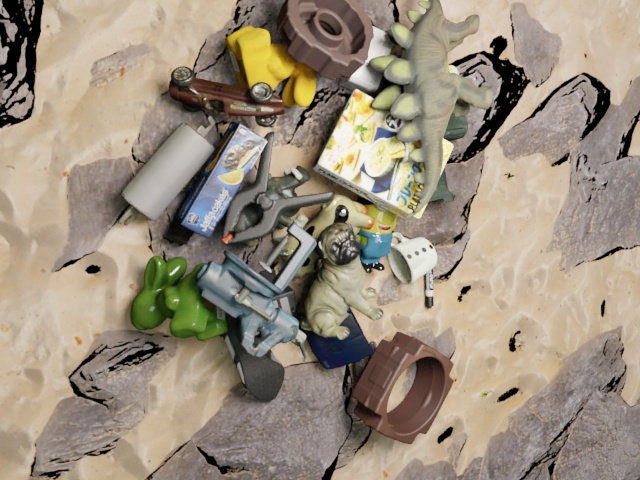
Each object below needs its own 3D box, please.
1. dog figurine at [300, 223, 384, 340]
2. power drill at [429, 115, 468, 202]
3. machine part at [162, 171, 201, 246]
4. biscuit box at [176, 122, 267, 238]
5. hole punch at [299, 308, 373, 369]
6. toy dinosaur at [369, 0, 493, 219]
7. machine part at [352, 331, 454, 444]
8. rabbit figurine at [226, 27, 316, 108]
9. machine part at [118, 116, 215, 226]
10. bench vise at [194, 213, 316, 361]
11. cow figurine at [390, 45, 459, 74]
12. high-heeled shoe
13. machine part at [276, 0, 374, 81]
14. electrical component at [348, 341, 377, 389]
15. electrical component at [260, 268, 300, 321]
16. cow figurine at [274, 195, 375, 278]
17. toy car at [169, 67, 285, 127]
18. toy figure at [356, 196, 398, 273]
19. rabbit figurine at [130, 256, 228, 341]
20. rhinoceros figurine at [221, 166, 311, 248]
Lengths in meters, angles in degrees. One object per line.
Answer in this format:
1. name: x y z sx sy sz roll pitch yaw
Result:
1. dog figurine: 0.011 0.072 0.982 0.172 0.121 0.190 -30 115 -3
2. power drill: 0.194 -0.168 1.093 0.232 0.086 0.207 -12 95 -17
3. machine part: -0.233 -0.050 0.985 0.084 0.039 0.139 37 85 -30
4. biscuit box: -0.173 -0.105 0.936 0.059 0.063 0.202 29 92 -28
5. hole punch: 0.035 0.197 1.088 0.116 0.092 0.142 -31 110 -8
6. toy dinosaur: 0.193 -0.265 0.953 0.199 0.105 0.471 0 75 -14
7. machine part: 0.174 0.307 1.122 0.201 0.087 0.201 35 82 -38
8. rabbit figurine: -0.061 -0.315 0.959 0.173 0.122 0.162 -28 111 -17
9. machine part: -0.266 -0.120 0.944 0.079 0.079 0.243 41 84 -19
10. bench vise: -0.079 0.070 0.910 0.223 0.129 0.240 36 84 -5
11. cow figurine: 0.183 -0.331 1.052 0.167 0.068 0.098 37 75 -6
12. high-heeled shoe: -0.146 0.207 1.056 0.086 0.145 0.248 -27 134 -22
13. machine part: 0.009 -0.358 0.920 0.179 0.056 0.179 14 62 -28
14. electrical component: 0.094 0.274 1.144 0.078 0.045 0.102 -27 111 -42
15. electrical component: -0.085 0.118 1.057 0.075 0.048 0.119 -13 104 -16
16. cow figurine: -0.002 -0.003 1.025 0.127 0.086 0.195 28 114 -22
17. toy car: -0.161 -0.239 0.919 0.202 0.089 0.053 14 68 4
18. toy figure: 0.107 -0.029 1.079 0.082 0.089 0.180 -14 118 -56
19. rabbit figurine: -0.268 0.106 0.951 0.170 0.121 0.159 -10 82 18
20. rhinoceros figurine: -0.096 -0.065 1.016 0.190 0.073 0.112 -36 96 -8
